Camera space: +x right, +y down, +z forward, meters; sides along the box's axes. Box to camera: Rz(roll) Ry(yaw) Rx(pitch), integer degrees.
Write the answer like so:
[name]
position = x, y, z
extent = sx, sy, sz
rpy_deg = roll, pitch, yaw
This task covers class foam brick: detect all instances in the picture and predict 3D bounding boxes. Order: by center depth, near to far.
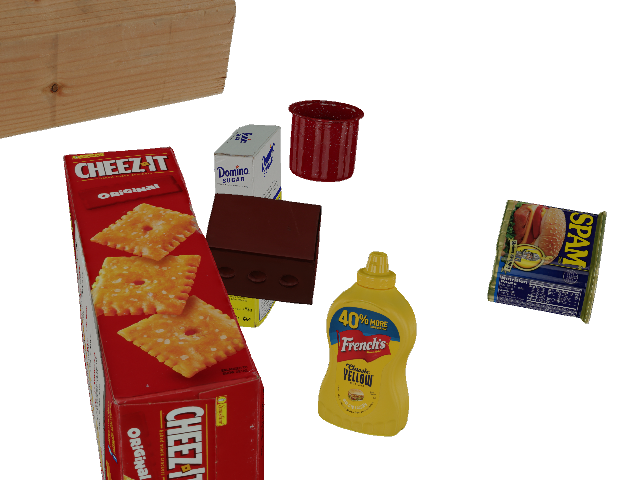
[foam brick]
position = -0.040, 0.006, 0.744
extent = 0.078, 0.051, 0.053
rpy_deg = 7, -36, 2

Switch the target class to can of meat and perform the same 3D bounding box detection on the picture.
[can of meat]
position = 0.190, 0.014, 0.893
extent = 0.084, 0.057, 0.102
rpy_deg = 10, 43, 13

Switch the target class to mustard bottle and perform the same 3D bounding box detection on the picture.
[mustard bottle]
position = 0.052, 0.106, 1.130
extent = 0.096, 0.192, 0.058
rpy_deg = 11, 15, 24

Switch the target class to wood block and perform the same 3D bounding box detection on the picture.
[wood block]
position = -0.181, -0.157, 0.846
extent = 0.205, 0.091, 0.090
rpy_deg = -17, 48, -33

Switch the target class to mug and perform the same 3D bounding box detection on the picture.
[mug]
position = 0.010, -0.125, 1.327
extent = 0.093, 0.081, 0.117
rpy_deg = 15, 24, 24

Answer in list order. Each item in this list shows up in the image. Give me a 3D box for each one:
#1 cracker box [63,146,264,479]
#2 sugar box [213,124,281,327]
[cracker box]
position = -0.086, 0.071, 0.563
extent = 0.072, 0.164, 0.214
rpy_deg = -7, 34, -15
[sugar box]
position = -0.068, -0.014, 1.021
extent = 0.048, 0.176, 0.093
rpy_deg = 4, 23, 13
